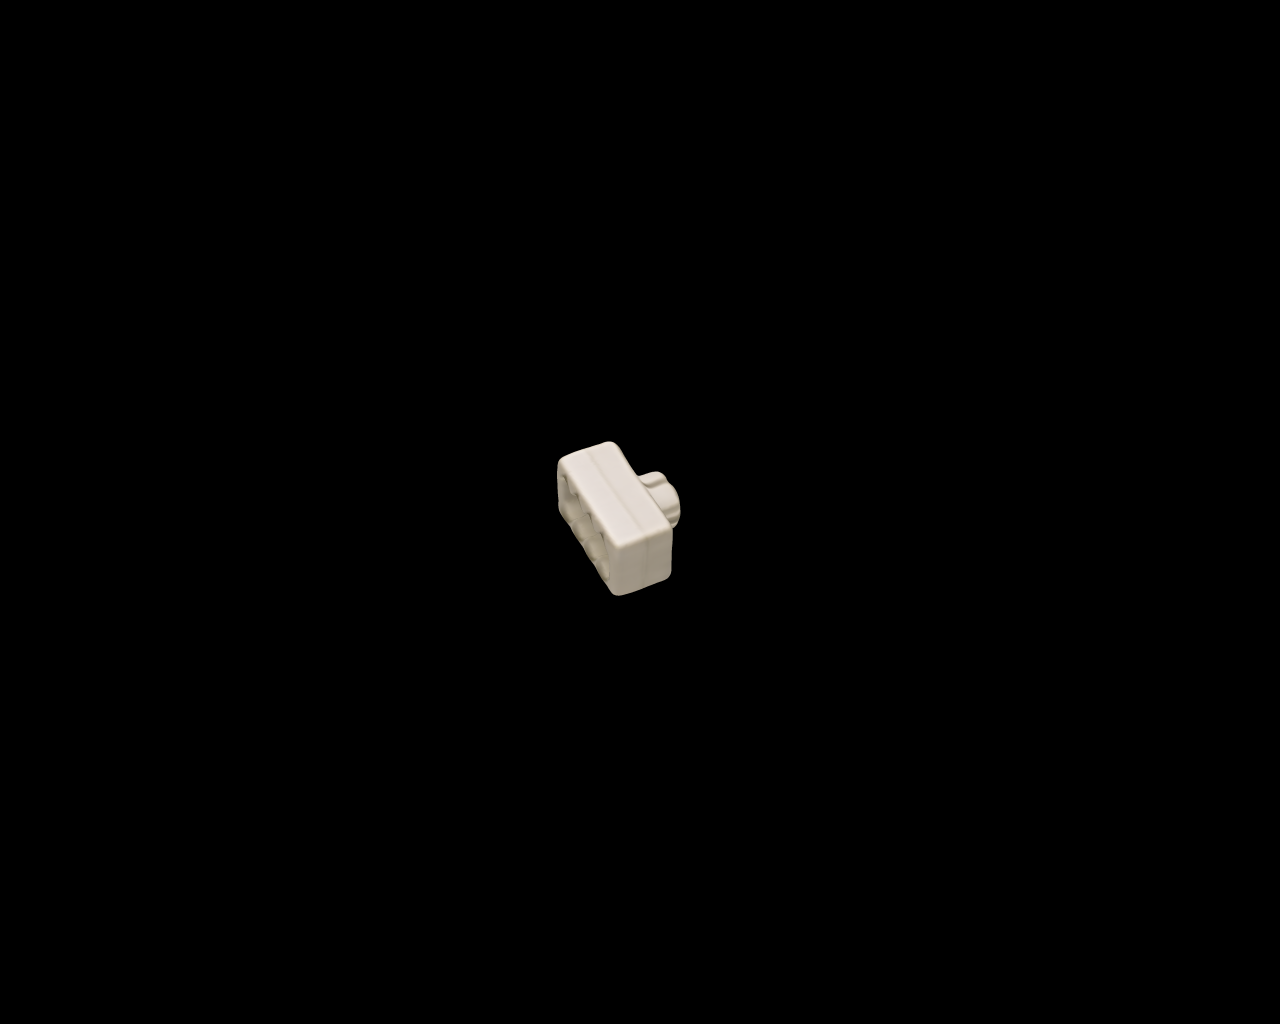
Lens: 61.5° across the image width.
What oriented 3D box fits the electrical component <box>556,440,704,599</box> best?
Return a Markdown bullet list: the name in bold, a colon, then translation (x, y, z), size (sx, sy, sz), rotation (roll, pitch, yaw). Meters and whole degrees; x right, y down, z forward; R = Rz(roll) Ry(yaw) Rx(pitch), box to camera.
- **electrical component**: translation (0.001, -0.003, 0.650), size (0.076, 0.047, 0.083), rotation (-20, 50, -17)
